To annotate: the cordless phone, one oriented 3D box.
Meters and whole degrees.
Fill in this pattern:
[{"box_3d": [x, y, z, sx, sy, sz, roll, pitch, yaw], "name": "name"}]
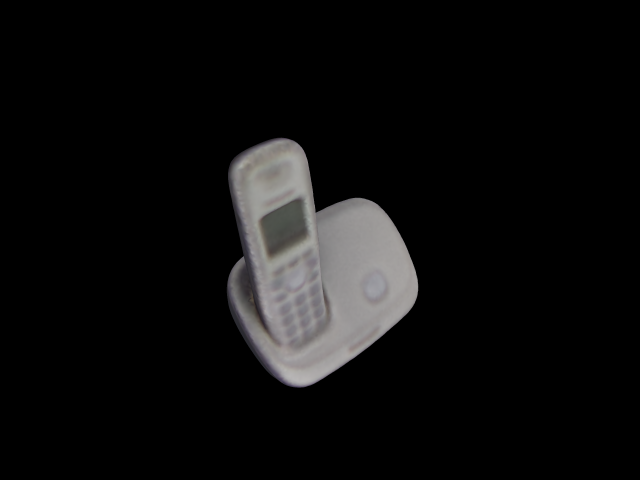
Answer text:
[{"box_3d": [0.004, 0.001, 0.400, 0.148, 0.185, 0.094, -33, 53, -29], "name": "cordless phone"}]
